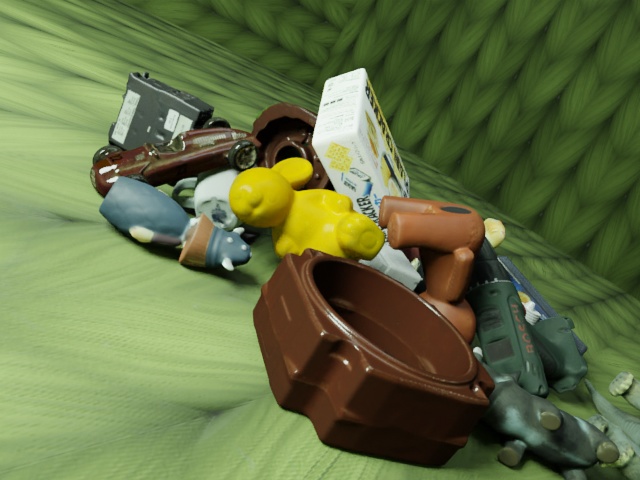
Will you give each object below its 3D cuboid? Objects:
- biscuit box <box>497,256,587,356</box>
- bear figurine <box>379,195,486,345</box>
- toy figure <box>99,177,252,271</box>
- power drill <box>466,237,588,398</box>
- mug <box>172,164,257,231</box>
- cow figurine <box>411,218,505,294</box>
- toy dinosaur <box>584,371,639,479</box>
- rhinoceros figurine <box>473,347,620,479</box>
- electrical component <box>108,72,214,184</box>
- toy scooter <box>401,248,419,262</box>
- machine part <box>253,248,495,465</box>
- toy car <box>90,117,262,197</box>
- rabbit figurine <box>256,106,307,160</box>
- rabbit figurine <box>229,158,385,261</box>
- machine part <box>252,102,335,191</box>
[{"bbox_3d":[0.345,0.121,0.887,0.063,0.059,0.203,2,46,-56],"label":"biscuit box"},{"bbox_3d":[0.131,0.053,0.653,0.132,0.195,0.120,5,20,-3],"label":"bear figurine"},{"bbox_3d":[-0.144,-0.011,0.551,0.154,0.064,0.058,30,-20,-17],"label":"toy figure"},{"bbox_3d":[0.275,0.112,0.726,0.207,0.086,0.232,32,42,-42],"label":"power drill"},{"bbox_3d":[-0.131,-0.058,0.673,0.110,0.080,0.107,4,29,-3],"label":"mug"},{"bbox_3d":[0.193,0.027,0.797,0.098,0.167,0.068,26,20,-14],"label":"cow figurine"},{"bbox_3d":[0.412,0.263,0.603,0.192,0.131,0.404,47,17,12],"label":"toy dinosaur"},{"bbox_3d":[0.216,0.182,0.566,0.190,0.073,0.112,30,19,0],"label":"rhinoceros figurine"},{"bbox_3d":[-0.205,-0.144,0.723,0.134,0.114,0.058,30,22,-1],"label":"electrical component"},{"bbox_3d":[0.169,0.007,0.869,0.184,0.135,0.075,15,23,-36],"label":"toy scooter"},{"bbox_3d":[0.048,0.099,0.508,0.201,0.087,0.201,23,19,-26],"label":"machine part"},{"bbox_3d":[-0.166,-0.099,0.630,0.202,0.053,0.089,-23,42,-25],"label":"toy car"},{"bbox_3d":[-0.059,-0.145,0.961,0.159,0.121,0.170,46,-7,-28],"label":"rabbit figurine"},{"bbox_3d":[-0.027,-0.034,0.627,0.173,0.122,0.162,28,30,-28],"label":"rabbit figurine"},{"bbox_3d":[-0.041,-0.122,0.841,0.179,0.179,0.056,36,18,17],"label":"machine part"}]
